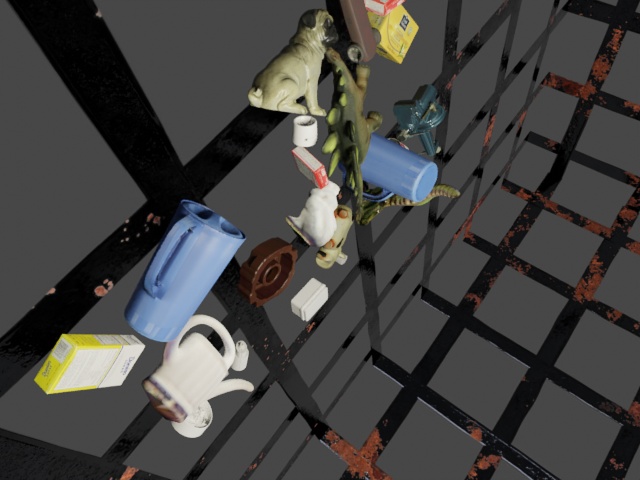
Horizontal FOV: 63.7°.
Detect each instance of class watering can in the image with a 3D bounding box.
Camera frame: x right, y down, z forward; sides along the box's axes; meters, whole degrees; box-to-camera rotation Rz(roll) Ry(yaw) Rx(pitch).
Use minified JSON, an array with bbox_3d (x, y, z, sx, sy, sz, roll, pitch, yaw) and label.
[{"bbox_3d":[-0.273,0.323,1.189,0.228,0.105,0.340,-47,136,-28],"label":"watering can"}]

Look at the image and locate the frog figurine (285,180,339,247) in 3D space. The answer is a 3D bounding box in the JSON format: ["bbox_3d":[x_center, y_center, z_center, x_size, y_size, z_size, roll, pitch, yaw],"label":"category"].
[{"bbox_3d":[0.004,-0.065,1.300,0.160,0.124,0.135,-44,135,-6],"label":"frog figurine"}]

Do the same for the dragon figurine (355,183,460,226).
[{"bbox_3d":[0.211,-0.108,1.440,0.243,0.121,0.415,-38,-163,1],"label":"dragon figurine"}]
